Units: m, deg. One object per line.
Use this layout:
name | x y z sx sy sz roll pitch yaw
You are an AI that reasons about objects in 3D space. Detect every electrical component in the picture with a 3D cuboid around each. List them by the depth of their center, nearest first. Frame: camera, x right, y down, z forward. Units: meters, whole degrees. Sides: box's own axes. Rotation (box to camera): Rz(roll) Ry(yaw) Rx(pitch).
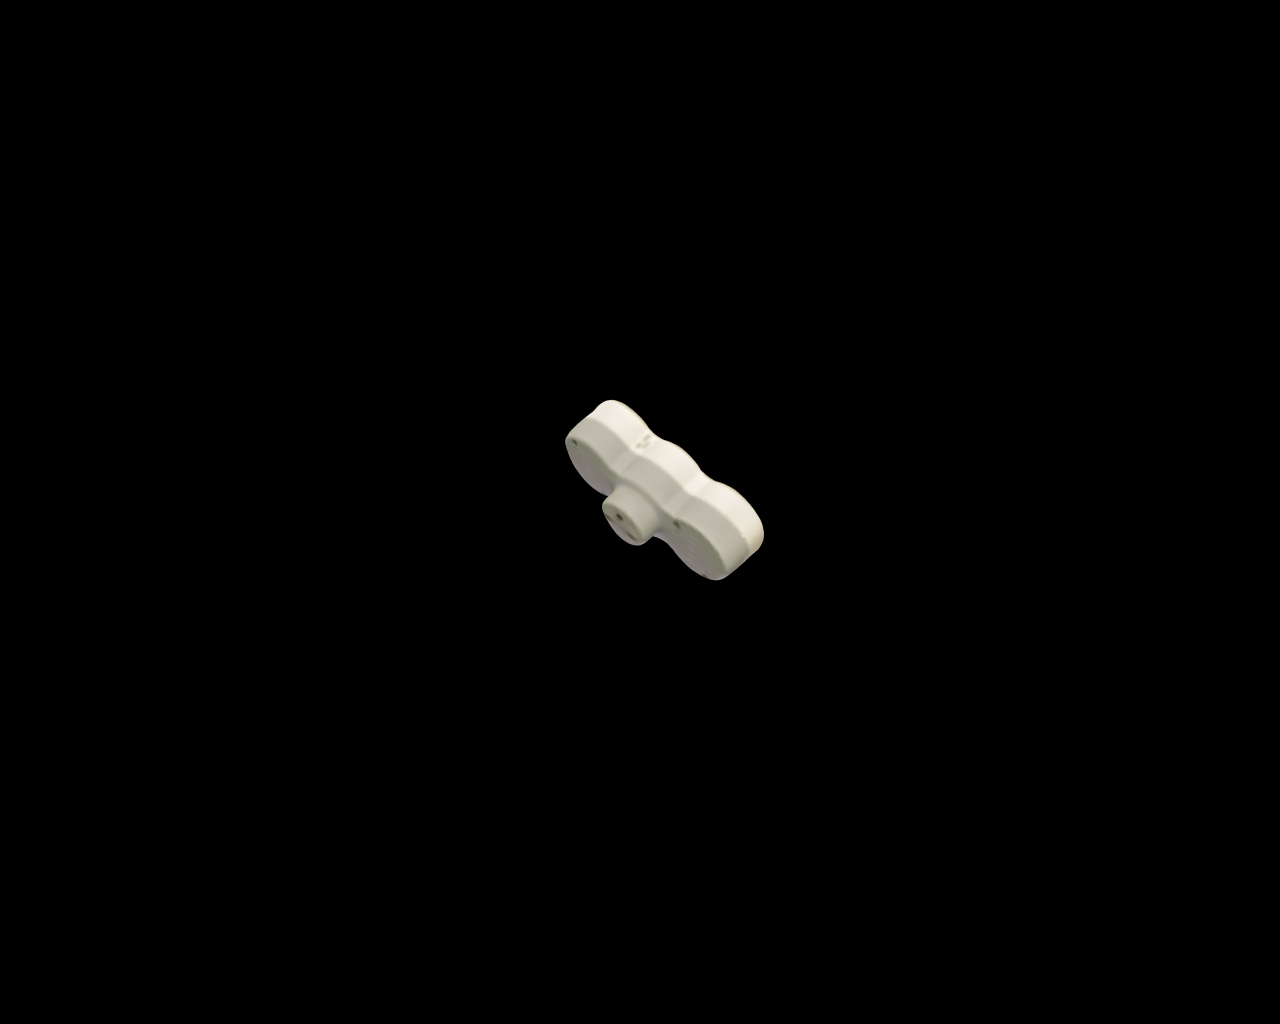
electrical component | 0.001 -0.003 0.650 0.138 0.074 0.052 39 -24 22
